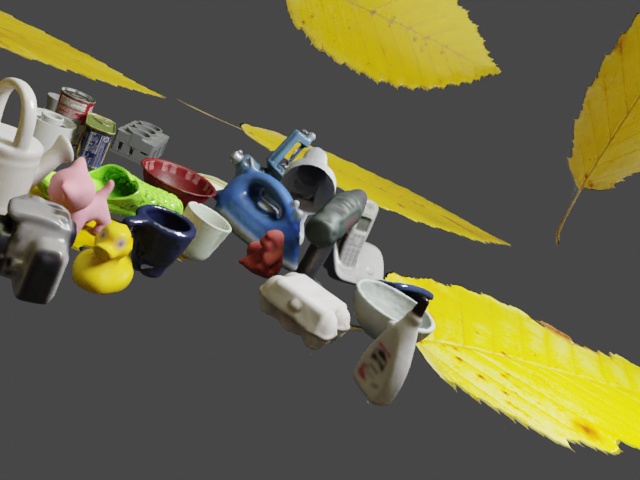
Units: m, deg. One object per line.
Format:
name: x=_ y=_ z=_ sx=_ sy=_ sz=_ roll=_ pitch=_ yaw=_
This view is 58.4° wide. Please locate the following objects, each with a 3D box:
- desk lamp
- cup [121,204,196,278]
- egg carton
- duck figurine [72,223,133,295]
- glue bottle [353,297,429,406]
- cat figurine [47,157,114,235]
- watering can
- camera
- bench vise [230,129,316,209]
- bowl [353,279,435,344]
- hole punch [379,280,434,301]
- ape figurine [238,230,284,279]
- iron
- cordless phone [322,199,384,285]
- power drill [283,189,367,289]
desk lamp: x=-0.045 y=-0.102 z=1.292 sx=0.118 sy=0.213 sz=0.203 roll=25 pitch=16 yaw=-10
cup: x=-0.250 y=0.007 z=0.840 sx=0.091 sy=0.095 sz=0.118 roll=37 pitch=18 yaw=28
egg carton: x=-0.026 y=0.112 z=0.934 sx=0.150 sy=0.069 sz=0.107 roll=34 pitch=17 yaw=20
duck figurine: x=-0.283 y=0.016 z=0.776 sx=0.077 sy=0.086 sz=0.104 roll=27 pitch=16 yaw=-4
glue bottle: x=0.112 y=0.156 z=0.842 sx=0.037 sy=0.173 sz=0.078 roll=15 pitch=21 yaw=-38
cat figurine: x=-0.354 y=-0.065 z=0.848 sx=0.067 sy=0.117 sz=0.128 roll=33 pitch=17 yaw=15
watering can: x=-0.425 y=-0.125 z=0.777 sx=0.101 sy=0.194 sz=0.173 roll=31 pitch=16 yaw=8
camera: x=-0.371 y=-0.009 z=0.681 sx=0.137 sy=0.101 sz=0.142 roll=18 pitch=19 yaw=-33
bench vise: x=-0.111 y=-0.190 z=1.444 sx=0.208 sy=0.219 sz=0.121 roll=13 pitch=22 yaw=-43
bowl: x=0.125 y=0.147 z=1.065 sx=0.167 sy=0.074 sz=0.167 roll=26 pitch=16 yaw=-8
hole punch: x=0.165 y=0.115 z=1.198 sx=0.109 sy=0.091 sz=0.100 roll=18 pitch=19 yaw=-31
ape figurine: x=-0.097 y=0.021 z=1.053 sx=0.076 sy=0.092 sz=0.077 roll=22 pitch=17 yaw=-19
iron: x=-0.106 y=-0.060 z=1.197 sx=0.257 sy=0.141 sz=0.119 roll=38 pitch=19 yaw=30
cordless phone: x=0.100 y=0.008 z=1.249 sx=0.148 sy=0.185 sz=0.094 roll=15 pitch=21 yaw=-38
power drill: x=0.010 y=0.004 z=1.072 sx=0.075 sy=0.208 sz=0.230 roll=30 pitch=16 yaw=8
